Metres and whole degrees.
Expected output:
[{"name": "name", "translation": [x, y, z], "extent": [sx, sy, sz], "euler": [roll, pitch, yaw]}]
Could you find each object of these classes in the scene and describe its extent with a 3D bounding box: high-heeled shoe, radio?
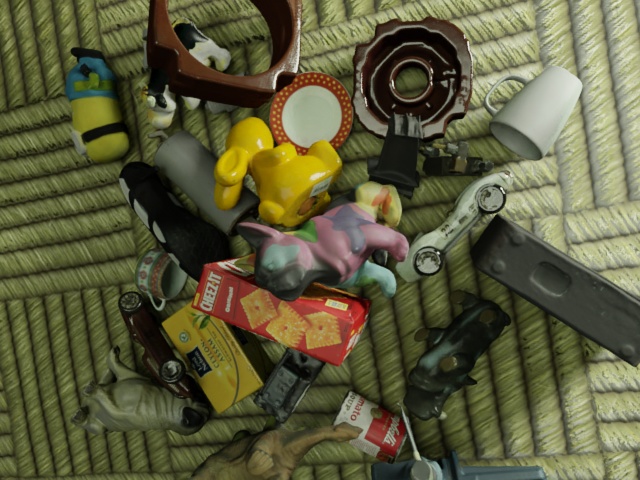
[{"name": "high-heeled shoe", "translation": [-0.238, -0.014, 0.850], "extent": [0.145, 0.086, 0.248], "euler": [-17, 100, 54]}, {"name": "radio", "translation": [0.306, 0.056, 0.676], "extent": [0.230, 0.131, 0.073], "euler": [32, 103, 11]}]

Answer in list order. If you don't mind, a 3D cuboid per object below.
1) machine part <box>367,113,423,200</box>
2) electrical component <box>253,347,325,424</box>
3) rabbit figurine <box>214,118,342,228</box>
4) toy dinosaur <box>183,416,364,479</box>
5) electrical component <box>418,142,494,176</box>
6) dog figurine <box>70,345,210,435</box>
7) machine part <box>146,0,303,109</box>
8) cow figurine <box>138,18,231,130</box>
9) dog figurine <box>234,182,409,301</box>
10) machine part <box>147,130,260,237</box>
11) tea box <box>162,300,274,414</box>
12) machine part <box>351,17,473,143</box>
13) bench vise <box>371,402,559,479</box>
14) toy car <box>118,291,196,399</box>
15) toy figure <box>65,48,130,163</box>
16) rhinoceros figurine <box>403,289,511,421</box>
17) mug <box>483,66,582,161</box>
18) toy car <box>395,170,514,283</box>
[{"name": "machine part", "translation": [0.105, -0.110, 0.729], "extent": [0.084, 0.138, 0.039], "euler": [24, 57, 10]}, {"name": "electrical component", "translation": [-0.036, 0.194, 0.778], "extent": [0.058, 0.134, 0.115], "euler": [32, 99, 10]}, {"name": "rabbit figurine", "translation": [-0.079, -0.098, 0.765], "extent": [0.162, 0.121, 0.173], "euler": [-32, 72, -23]}, {"name": "toy dinosaur", "translation": [-0.139, 0.357, 0.782], "extent": [0.471, 0.198, 0.105], "euler": [-29, 87, 15]}, {"name": "electrical component", "translation": [0.176, -0.108, 0.724], "extent": [0.078, 0.102, 0.045], "euler": [-2, 98, -9]}, {"name": "dog figurine", "translation": [-0.289, 0.285, 0.881], "extent": [0.190, 0.121, 0.172], "euler": [30, 137, -6]}, {"name": "machine part", "translation": [-0.132, -0.294, 0.743], "extent": [0.201, 0.087, 0.201], "euler": [5, 82, -24]}, {"name": "cow figurine", "translation": [-0.224, -0.247, 0.814], "extent": [0.167, 0.098, 0.068], "euler": [-48, 54, 12]}, {"name": "dog figurine", "translation": [-0.001, -0.002, 0.708], "extent": [0.219, 0.192, 0.108], "euler": [4, 139, -10]}, {"name": "machine part", "translation": [-0.171, -0.087, 0.827], "extent": [0.243, 0.079, 0.079], "euler": [43, 103, 10]}, {"name": "tea box", "translation": [-0.156, 0.169, 0.843], "extent": [0.098, 0.068, 0.169], "euler": [-37, 84, 14]}, {"name": "machine part", "translation": [0.128, -0.218, 0.748], "extent": [0.180, 0.056, 0.179], "euler": [1, 93, 14]}, {"name": "bench vise", "translation": [0.192, 0.323, 0.705], "extent": [0.241, 0.129, 0.223], "euler": [-8, 129, 7]}, {"name": "toy car", "translation": [-0.256, 0.166, 0.834], "extent": [0.053, 0.089, 0.202], "euler": [-30, 63, -20]}, {"name": "toy figure", "translation": [-0.360, -0.215, 0.869], "extent": [0.089, 0.082, 0.180], "euler": [-3, 90, 18]}, {"name": "rhinoceros figurine", "translation": [0.180, 0.158, 0.736], "extent": [0.190, 0.112, 0.073], "euler": [-53, 48, -2]}, {"name": "mug", "translation": [0.277, -0.176, 0.702], "extent": [0.110, 0.080, 0.107], "euler": [41, 91, 16]}, {"name": "toy car", "translation": [0.183, -0.019, 0.734], "extent": [0.056, 0.073, 0.201], "euler": [44, 103, 8]}]
